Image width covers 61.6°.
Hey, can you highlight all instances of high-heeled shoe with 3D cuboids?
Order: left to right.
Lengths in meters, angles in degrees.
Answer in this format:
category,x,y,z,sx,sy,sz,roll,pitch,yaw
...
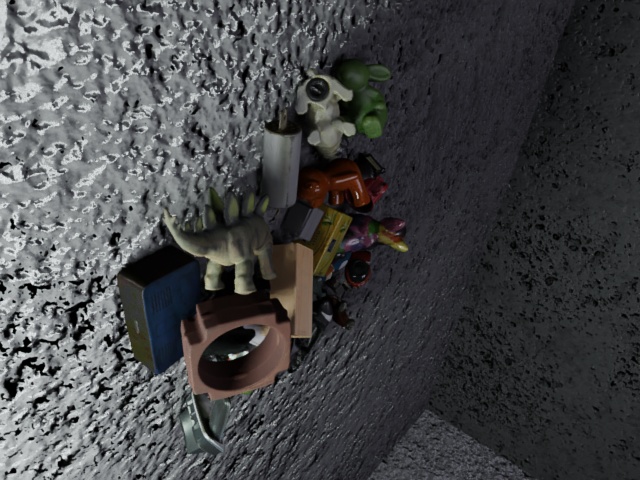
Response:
category,x,y,z,sx,sy,sz,roll,pitch,yaw
high-heeled shoe,-0.039,0.272,1.513,0.248,0.086,0.145,113,4,-49

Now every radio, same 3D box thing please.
category,x,y,z,sx,sy,sz,roll,pitch,yaw
radio,-0.291,0.130,1.009,0.131,0.073,0.229,-36,144,-41

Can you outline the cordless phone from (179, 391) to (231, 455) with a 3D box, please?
category,x,y,z,sx,sy,sz,roll,pitch,yaw
cordless phone,-0.247,0.376,1.204,0.089,0.147,0.184,4,124,-30

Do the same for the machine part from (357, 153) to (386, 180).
category,x,y,z,sx,sy,sz,roll,pitch,yaw
machine part,0.105,-0.184,1.406,0.139,0.084,0.039,-26,161,-36

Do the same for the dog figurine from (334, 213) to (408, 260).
category,x,y,z,sx,sy,sz,roll,pitch,yaw
dog figurine,0.120,-0.010,1.408,0.191,0.219,0.108,-30,117,-47

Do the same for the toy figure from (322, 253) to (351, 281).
category,x,y,z,sx,sy,sz,roll,pitch,yaw
toy figure,0.028,0.070,1.503,0.154,0.058,0.064,-44,145,-31

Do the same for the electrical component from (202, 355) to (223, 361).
category,x,y,z,sx,sy,sz,roll,pitch,yaw
electrical component,-0.258,0.292,1.230,0.075,0.048,0.119,-46,148,-28

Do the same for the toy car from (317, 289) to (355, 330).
category,x,y,z,sx,sy,sz,roll,pitch,yaw
toy car,0.052,0.209,1.634,0.053,0.089,0.202,-50,149,-18

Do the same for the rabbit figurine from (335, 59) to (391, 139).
category,x,y,z,sx,sy,sz,roll,pitch,yaw
rabbit figurine,0.098,-0.336,1.214,0.159,0.121,0.170,-51,135,-27

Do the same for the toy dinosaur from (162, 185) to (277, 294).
category,x,y,z,sx,sy,sz,roll,pitch,yaw
toy dinosaur,-0.166,-0.002,1.005,0.471,0.105,0.198,-25,114,-77

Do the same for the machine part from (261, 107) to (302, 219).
category,x,y,z,sx,sy,sz,roll,pitch,yaw
machine part,-0.080,-0.154,1.107,0.079,0.079,0.243,-33,140,-43

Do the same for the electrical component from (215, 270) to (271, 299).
category,x,y,z,sx,sy,sz,roll,pitch,yaw
electrical component,-0.164,0.115,1.141,0.115,0.134,0.058,10,115,-16

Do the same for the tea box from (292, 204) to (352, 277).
category,x,y,z,sx,sy,sz,roll,pitch,yaw
tea box,-0.003,-0.004,1.346,0.068,0.098,0.169,16,99,-62

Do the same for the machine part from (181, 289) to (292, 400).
category,x,y,z,sx,sy,sz,roll,pitch,yaw
machine part,-0.161,0.201,1.042,0.201,0.087,0.200,-12,128,-22

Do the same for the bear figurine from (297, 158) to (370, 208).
category,x,y,z,sx,sy,sz,roll,pitch,yaw
bear figurine,0.015,-0.116,1.238,0.196,0.120,0.131,-35,120,-46

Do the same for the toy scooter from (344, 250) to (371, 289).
category,x,y,z,sx,sy,sz,roll,pitch,yaw
toy scooter,0.110,0.074,1.602,0.135,0.075,0.184,102,-3,-55

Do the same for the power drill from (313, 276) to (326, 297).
category,x,y,z,sx,sy,sz,roll,pitch,yaw
power drill,-0.079,0.181,1.414,0.207,0.086,0.231,-39,143,-23

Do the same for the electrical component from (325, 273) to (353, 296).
category,x,y,z,sx,sy,sz,roll,pitch,yaw
electrical component,0.051,0.128,1.565,0.045,0.078,0.102,-42,146,-7

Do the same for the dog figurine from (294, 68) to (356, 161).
category,x,y,z,sx,sy,sz,roll,pitch,yaw
dog figurine,0.006,-0.266,1.167,0.190,0.121,0.172,-163,-111,-88

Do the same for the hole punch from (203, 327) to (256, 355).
category,x,y,z,sx,sy,sz,roll,pitch,yaw
hole punch,-0.212,0.191,1.164,0.142,0.092,0.115,2,142,-33
